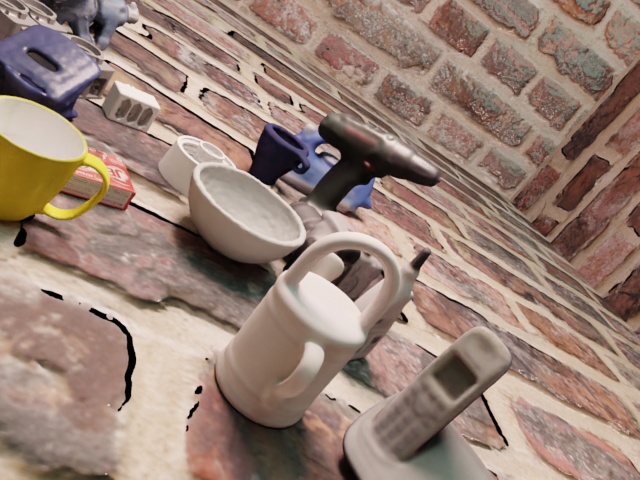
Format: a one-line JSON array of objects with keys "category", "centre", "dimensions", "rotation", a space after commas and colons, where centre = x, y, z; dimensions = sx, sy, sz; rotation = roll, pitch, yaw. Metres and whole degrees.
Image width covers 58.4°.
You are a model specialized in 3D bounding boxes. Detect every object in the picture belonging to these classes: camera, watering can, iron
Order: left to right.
[{"category": "watering can", "centre": [-0.007, 0.068, 0.532], "dimensions": [0.101, 0.194, 0.172], "rotation": [24, 24, -32]}, {"category": "camera", "centre": [0.008, 0.003, 0.830], "dimensions": [0.144, 0.100, 0.136], "rotation": [16, 30, -45]}, {"category": "iron", "centre": [0.015, -0.160, 1.132], "dimensions": [0.259, 0.141, 0.118], "rotation": [23, 25, -35]}]

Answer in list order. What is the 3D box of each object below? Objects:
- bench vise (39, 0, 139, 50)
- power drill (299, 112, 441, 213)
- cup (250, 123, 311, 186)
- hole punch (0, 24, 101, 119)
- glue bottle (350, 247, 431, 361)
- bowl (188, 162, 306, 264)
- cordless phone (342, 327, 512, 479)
[{"category": "bench vise", "centre": [-0.393, -0.444, 0.951], "dimensions": [0.121, 0.219, 0.208], "rotation": [44, 21, 18]}, {"category": "power drill", "centre": [0.067, -0.106, 1.007], "dimensions": [0.229, 0.208, 0.076], "rotation": [42, 21, 13]}, {"category": "cup", "centre": [-0.072, -0.134, 1.000], "dimensions": [0.117, 0.095, 0.092], "rotation": [49, 23, 28]}, {"category": "hole punch", "centre": [-0.343, -0.204, 0.706], "dimensions": [0.109, 0.091, 0.101], "rotation": [36, 20, -6]}, {"category": "glue bottle", "centre": [0.077, 0.075, 0.687], "dimensions": [0.078, 0.173, 0.037], "rotation": [10, 34, -52]}, {"category": "bowl", "centre": [-0.104, -0.022, 0.735], "dimensions": [0.168, 0.074, 0.167], "rotation": [33, 21, -14]}, {"category": "cordless phone", "centre": [0.121, 0.181, 0.517], "dimensions": [0.094, 0.185, 0.147], "rotation": [9, 35, -53]}]
